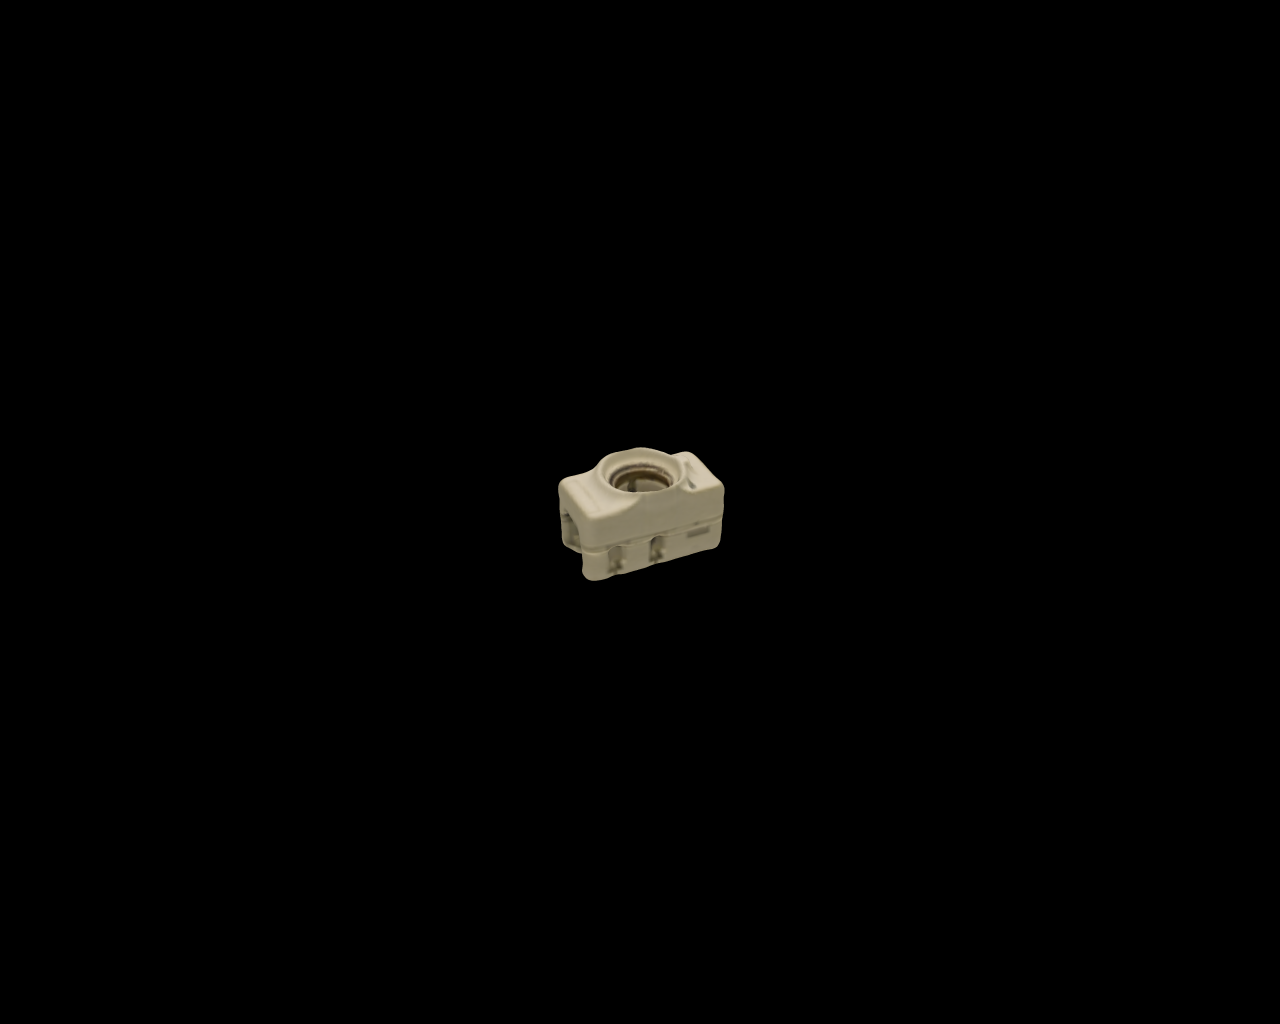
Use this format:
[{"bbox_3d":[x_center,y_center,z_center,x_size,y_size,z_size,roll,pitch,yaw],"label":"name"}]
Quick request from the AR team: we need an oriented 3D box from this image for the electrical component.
[{"bbox_3d":[0.001,-0.003,0.650,0.090,0.055,0.050,-14,36,-20],"label":"electrical component"}]
